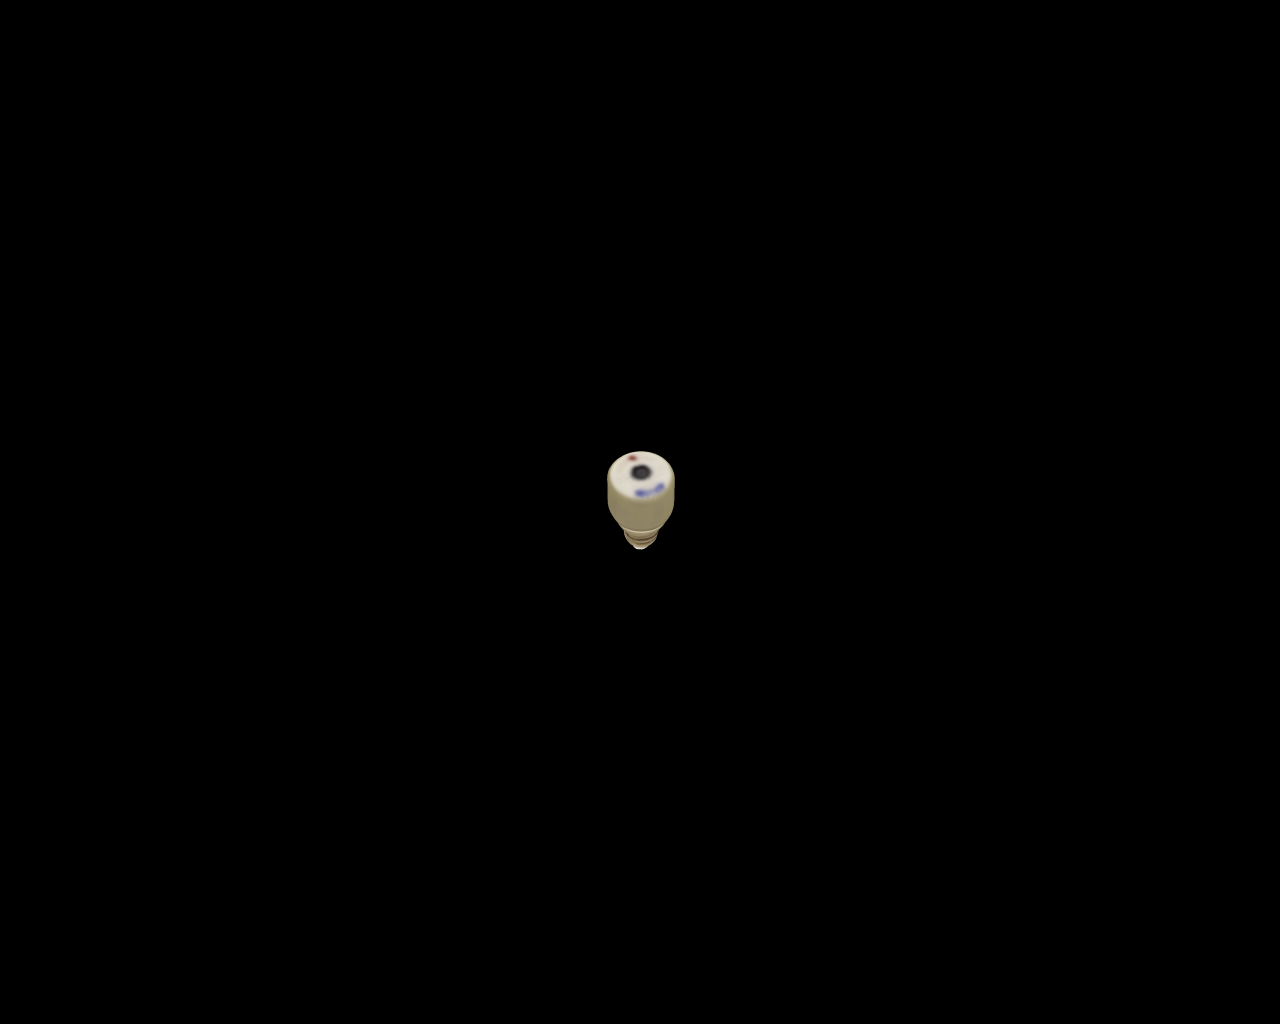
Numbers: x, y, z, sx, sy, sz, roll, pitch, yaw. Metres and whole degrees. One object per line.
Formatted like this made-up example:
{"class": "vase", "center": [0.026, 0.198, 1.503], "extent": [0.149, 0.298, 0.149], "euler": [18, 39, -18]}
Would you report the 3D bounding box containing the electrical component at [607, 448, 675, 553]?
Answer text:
{"class": "electrical component", "center": [0.001, -0.003, 0.650], "extent": [0.040, 0.040, 0.078], "euler": [0, -38, 0]}
